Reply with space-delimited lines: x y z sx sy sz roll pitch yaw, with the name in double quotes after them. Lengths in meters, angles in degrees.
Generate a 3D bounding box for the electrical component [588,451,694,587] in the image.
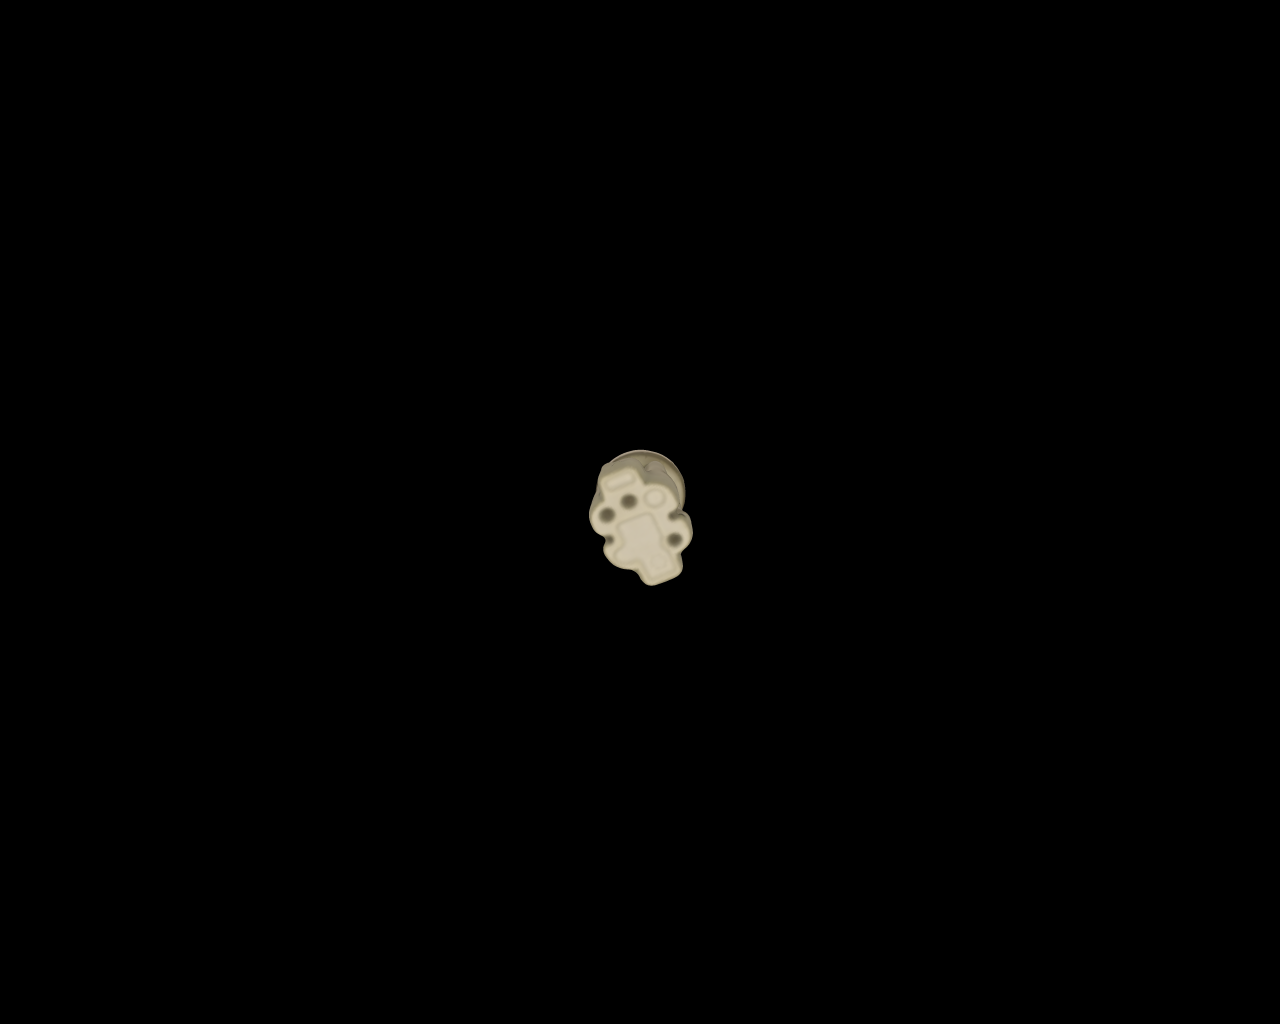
0.001 -0.003 0.650 0.058 0.078 0.057 -20 24 9 "electrical component"
